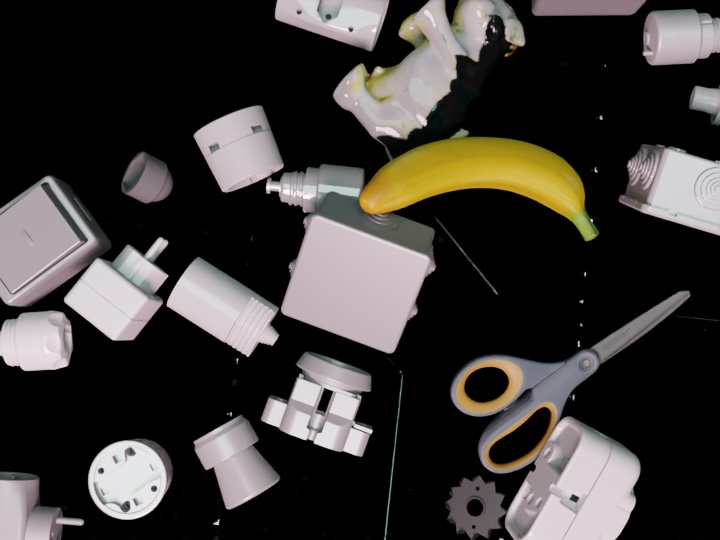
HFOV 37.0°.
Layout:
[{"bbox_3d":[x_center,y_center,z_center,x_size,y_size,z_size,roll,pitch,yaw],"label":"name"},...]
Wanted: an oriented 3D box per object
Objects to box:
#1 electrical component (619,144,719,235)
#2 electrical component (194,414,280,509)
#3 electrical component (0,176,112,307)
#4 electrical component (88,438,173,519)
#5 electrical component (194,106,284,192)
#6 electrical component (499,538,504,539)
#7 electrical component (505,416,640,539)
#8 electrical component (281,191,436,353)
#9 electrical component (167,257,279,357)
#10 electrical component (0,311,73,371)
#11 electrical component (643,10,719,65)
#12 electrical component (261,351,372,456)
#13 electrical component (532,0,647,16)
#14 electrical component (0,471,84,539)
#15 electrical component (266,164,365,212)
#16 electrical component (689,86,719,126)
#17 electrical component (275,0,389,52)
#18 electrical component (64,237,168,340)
[{"bbox_3d":[0.244,-0.057,0.777,0.100,0.099,0.048,17,99,0],"label":"electrical component"},{"bbox_3d":[-0.091,0.139,0.785,0.045,0.045,0.055,-29,87,-3],"label":"electrical component"},{"bbox_3d":[-0.241,-0.016,0.785,0.096,0.061,0.061,-36,88,-3],"label":"electrical component"},{"bbox_3d":[-0.165,0.149,0.782,0.055,0.047,0.055,0,86,-1],"label":"electrical component"},{"bbox_3d":[-0.088,-0.089,0.796,0.055,0.055,0.047,-24,91,-2],"label":"electrical component"},{"bbox_3d":[0.107,0.236,0.784,0.040,0.040,0.078,12,87,0],"label":"electrical component"},{"bbox_3d":[0.156,0.163,0.777,0.059,0.054,0.095,29,93,-10],"label":"electrical component"},{"bbox_3d":[0.000,0.000,0.776,0.100,0.048,0.099,20,122,0],"label":"electrical component"},{"bbox_3d":[-0.096,0.030,0.793,0.081,0.043,0.043,32,86,1],"label":"electrical component"},{"bbox_3d":[-0.246,0.053,0.789,0.062,0.043,0.043,-4,86,0],"label":"electrical component"},{"bbox_3d":[0.251,-0.176,0.813,0.078,0.040,0.040,-3,86,-1],"label":"electrical component"},{"bbox_3d":[-0.025,0.094,0.783,0.078,0.058,0.057,20,89,1],"label":"electrical component"},{"bbox_3d":[0.164,-0.226,0.804,0.096,0.061,0.061,-1,86,-1],"label":"electrical component"},{"bbox_3d":[-0.241,0.189,0.780,0.079,0.044,0.077,5,86,-1],"label":"electrical component"},{"bbox_3d":[-0.030,-0.059,0.801,0.078,0.040,0.040,6,86,0],"label":"electrical component"},{"bbox_3d":[0.281,-0.124,0.808,0.062,0.048,0.048,13,86,6],"label":"electrical component"},{"bbox_3d":[-0.015,-0.214,0.809,0.077,0.043,0.079,19,86,1],"label":"electrical component"},{"bbox_3d":[-0.166,0.007,0.782,0.047,0.065,0.076,38,87,1],"label":"electrical component"}]
